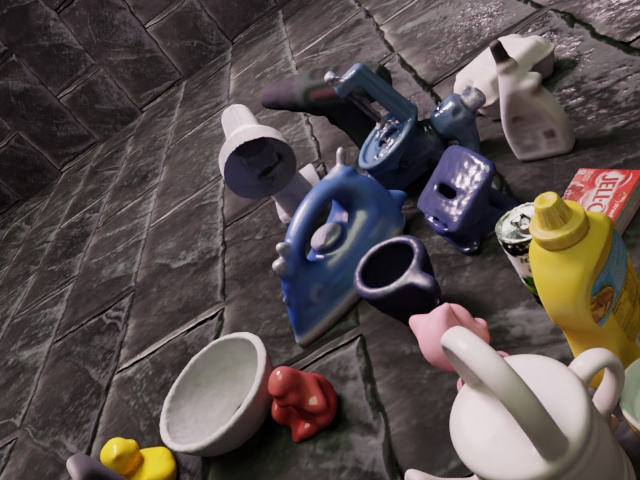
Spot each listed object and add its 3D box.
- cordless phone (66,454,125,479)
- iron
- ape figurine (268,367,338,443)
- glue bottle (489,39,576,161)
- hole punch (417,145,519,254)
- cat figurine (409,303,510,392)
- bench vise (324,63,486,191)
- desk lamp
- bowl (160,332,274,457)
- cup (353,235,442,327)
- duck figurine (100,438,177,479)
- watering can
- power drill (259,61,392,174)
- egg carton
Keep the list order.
[{"bbox_3d":[-0.169,0.287,0.559,0.147,0.185,0.094,8,55,52],"label":"cordless phone"},{"bbox_3d":[0.007,0.003,0.781,0.118,0.142,0.259,4,51,50],"label":"iron"},{"bbox_3d":[-0.025,0.175,0.639,0.077,0.092,0.076,1,50,49],"label":"ape figurine"},{"bbox_3d":[0.252,-0.175,0.711,0.077,0.173,0.037,-6,44,44],"label":"glue bottle"},{"bbox_3d":[0.175,-0.053,0.718,0.101,0.091,0.108,-41,30,-1],"label":"hole punch"},{"bbox_3d":[0.137,0.109,0.521,0.067,0.118,0.127,-39,30,3],"label":"cat figurine"},{"bbox_3d":[0.119,-0.184,0.824,0.207,0.220,0.121,-33,31,11],"label":"bench vise"},{"bbox_3d":[-0.089,-0.128,0.988,0.118,0.214,0.203,-35,31,8],"label":"desk lamp"},{"bbox_3d":[-0.114,0.203,0.719,0.167,0.075,0.167,-28,32,20],"label":"bowl"},{"bbox_3d":[0.106,0.058,0.645,0.092,0.095,0.117,-49,31,-14],"label":"cup"},{"bbox_3d":[-0.239,0.289,0.733,0.104,0.086,0.077,7,54,52],"label":"duck figurine"},{"bbox_3d":[0.139,0.137,0.404,0.100,0.194,0.173,10,56,53],"label":"watering can"},{"bbox_3d":[0.035,-0.196,0.944,0.228,0.209,0.076,-12,40,39],"label":"power drill"},{"bbox_3d":[0.283,-0.255,0.886,0.150,0.070,0.107,-42,30,-3],"label":"egg carton"}]
